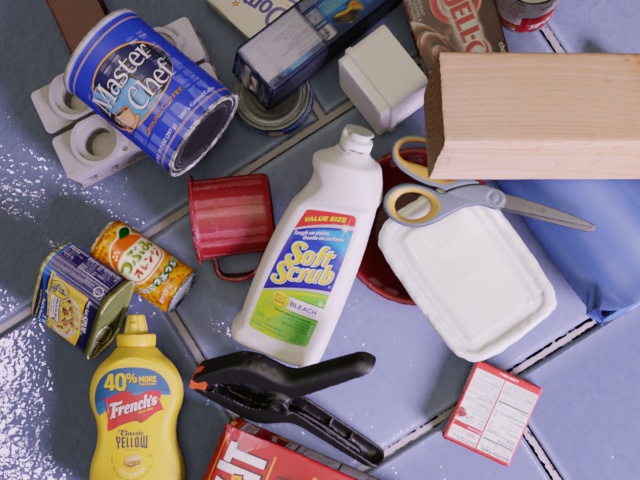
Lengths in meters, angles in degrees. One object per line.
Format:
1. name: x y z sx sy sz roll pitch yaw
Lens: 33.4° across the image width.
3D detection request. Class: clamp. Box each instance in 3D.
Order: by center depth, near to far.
1. clamp: -0.030 0.165 1.088 0.210 0.164 0.036 4 42 22

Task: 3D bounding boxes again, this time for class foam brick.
1. foam brick: -0.251 -0.231 1.155 0.053 0.051 0.078 -25 84 1

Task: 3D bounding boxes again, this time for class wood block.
1. wood block: 0.204 -0.111 0.968 0.206 0.090 0.091 -1 71 -4

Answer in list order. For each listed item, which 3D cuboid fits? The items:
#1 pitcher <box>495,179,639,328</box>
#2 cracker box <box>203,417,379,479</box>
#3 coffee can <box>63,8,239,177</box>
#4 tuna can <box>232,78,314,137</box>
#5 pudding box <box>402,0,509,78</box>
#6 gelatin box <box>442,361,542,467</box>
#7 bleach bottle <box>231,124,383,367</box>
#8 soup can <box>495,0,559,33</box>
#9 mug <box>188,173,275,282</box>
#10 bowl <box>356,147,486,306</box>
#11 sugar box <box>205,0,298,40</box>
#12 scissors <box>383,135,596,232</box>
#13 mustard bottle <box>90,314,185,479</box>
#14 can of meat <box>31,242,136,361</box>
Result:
1. pitcher: 0.267 -0.048 1.066 0.145 0.149 0.243 -39 80 16
2. cracker box: -0.025 0.298 1.081 0.214 0.072 0.164 22 87 7
3. coffee can: -0.166 -0.145 1.052 0.140 0.103 0.103 39 89 6
4. tuna can: -0.050 -0.155 1.140 0.086 0.033 0.086 0 85 5
5. pudding box: 0.143 -0.212 1.112 0.090 0.039 0.113 -18 103 4
6. gelatin box: 0.176 0.177 1.095 0.073 0.030 0.089 24 88 5
7. bleach bottle: -0.007 0.001 1.052 0.102 0.068 0.251 22 116 6
8. soup can: 0.213 -0.258 1.091 0.068 0.102 0.068 0 85 4
9. mug: -0.088 -0.014 1.108 0.081 0.093 0.117 -7 100 0
10. bowl: 0.101 -0.012 1.104 0.162 0.055 0.162 0 85 5
11. sugar box: -0.034 -0.294 1.144 0.093 0.048 0.176 42 89 7
12. scissors: 0.147 -0.026 1.001 0.202 0.016 0.096 33 89 8
13. mustard bottle: -0.191 0.174 1.113 0.096 0.058 0.191 -2 85 4
14. can of meat: -0.249 0.062 1.110 0.084 0.057 0.102 34 131 9
